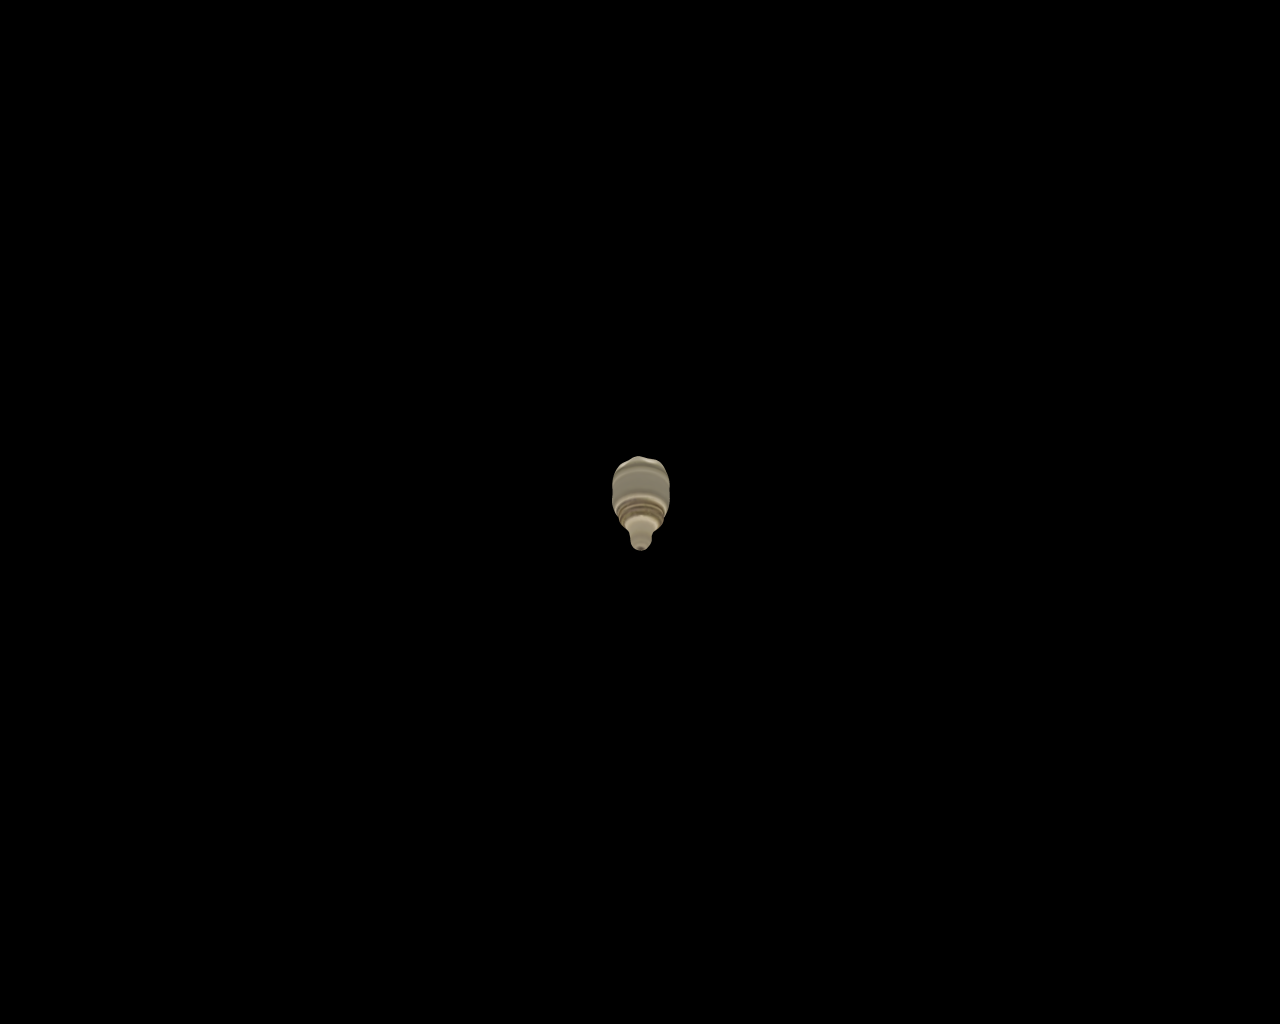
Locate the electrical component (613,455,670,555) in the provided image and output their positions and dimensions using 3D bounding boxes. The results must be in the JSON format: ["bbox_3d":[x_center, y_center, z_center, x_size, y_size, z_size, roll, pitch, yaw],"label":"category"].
[{"bbox_3d":[0.001,-0.003,0.650,0.035,0.061,0.035,0,-36,0],"label":"electrical component"}]
